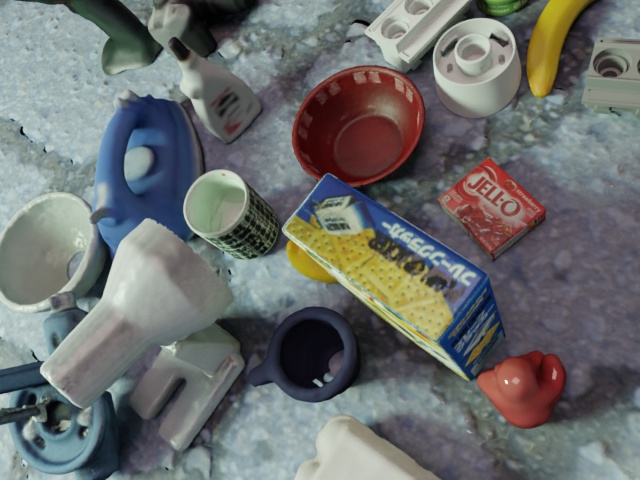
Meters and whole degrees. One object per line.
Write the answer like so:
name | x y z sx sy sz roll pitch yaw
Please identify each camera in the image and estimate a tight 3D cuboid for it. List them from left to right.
camera | -0.171 -0.353 0.831 0.136 0.101 0.143 -2 69 20

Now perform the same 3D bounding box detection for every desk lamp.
desk lamp | -0.163 0.103 0.586 0.117 0.214 0.203 30 83 28

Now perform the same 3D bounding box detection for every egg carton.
egg carton | 0.048 0.242 0.535 0.150 0.070 0.107 28 82 27

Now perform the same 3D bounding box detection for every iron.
iron | -0.232 -0.103 0.734 0.118 0.142 0.258 -9 67 18

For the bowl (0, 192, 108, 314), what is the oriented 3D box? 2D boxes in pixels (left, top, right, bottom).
bowl | -0.346 0.024 0.766 0.167 0.075 0.167 -7 68 18

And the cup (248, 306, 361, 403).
cup | -0.006 0.128 0.585 0.117 0.095 0.091 -25 63 10

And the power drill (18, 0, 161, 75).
power drill | -0.340 -0.334 0.826 0.229 0.209 0.075 -10 67 17

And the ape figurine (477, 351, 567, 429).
ape figurine | 0.180 0.129 0.516 0.077 0.092 0.076 2 71 22

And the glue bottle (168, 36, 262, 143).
glue bottle | -0.138 -0.193 0.715 0.037 0.173 0.078 38 87 29

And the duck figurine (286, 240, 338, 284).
duck figurine | 0.006 0.002 0.635 0.104 0.086 0.077 -6 68 19

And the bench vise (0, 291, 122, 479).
bench vise | -0.305 0.156 0.616 0.121 0.220 0.207 -33 62 6
